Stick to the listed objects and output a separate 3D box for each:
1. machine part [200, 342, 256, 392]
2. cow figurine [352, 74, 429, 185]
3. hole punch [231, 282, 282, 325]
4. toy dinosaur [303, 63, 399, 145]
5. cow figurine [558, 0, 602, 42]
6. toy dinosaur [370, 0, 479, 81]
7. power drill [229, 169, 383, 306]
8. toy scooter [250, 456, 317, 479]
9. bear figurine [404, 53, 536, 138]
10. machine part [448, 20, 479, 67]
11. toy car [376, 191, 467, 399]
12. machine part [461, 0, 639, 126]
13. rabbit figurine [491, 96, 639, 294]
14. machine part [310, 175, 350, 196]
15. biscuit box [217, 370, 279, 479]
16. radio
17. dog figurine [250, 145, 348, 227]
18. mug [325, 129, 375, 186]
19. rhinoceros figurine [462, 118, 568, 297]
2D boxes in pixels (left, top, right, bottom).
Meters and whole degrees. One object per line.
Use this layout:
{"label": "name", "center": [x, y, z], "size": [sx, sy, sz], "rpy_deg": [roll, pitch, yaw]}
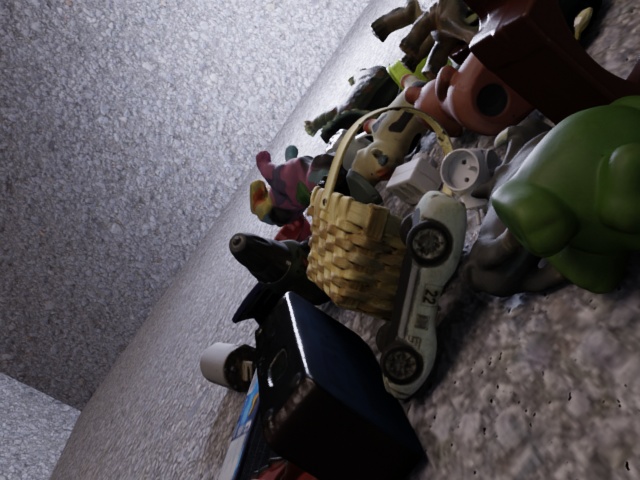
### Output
{"label": "machine part", "center": [-0.158, 0.221, 0.950], "size": [0.079, 0.079, 0.243], "rpy_deg": [-62, 17, -20]}
{"label": "cow figurine", "center": [0.127, -0.165, 0.858], "size": [0.195, 0.085, 0.127], "rpy_deg": [-49, 30, 5]}
{"label": "hole punch", "center": [-0.091, 0.109, 0.966], "size": [0.142, 0.092, 0.116], "rpy_deg": [-55, 12, 16]}
{"label": "toy dinosaur", "center": [0.103, -0.296, 1.153], "size": [0.192, 0.131, 0.405], "rpy_deg": [-5, 48, 54]}
{"label": "cow figurine", "center": [0.304, -0.292, 0.644], "size": [0.167, 0.068, 0.098], "rpy_deg": [-58, 22, 4]}
{"label": "toy dinosaur", "center": [0.189, -0.373, 0.867], "size": [0.198, 0.105, 0.472], "rpy_deg": [-42, 30, 13]}
{"label": "power drill", "center": [-0.002, -0.002, 0.766], "size": [0.207, 0.231, 0.086], "rpy_deg": [-47, 55, -7]}
{"label": "toy scooter", "center": [-0.034, 0.252, 0.554], "size": [0.184, 0.075, 0.135], "rpy_deg": [-43, 21, 29]}
{"label": "bear figurine", "center": [0.195, -0.189, 0.683], "size": [0.132, 0.120, 0.196], "rpy_deg": [-50, 12, 9]}
{"label": "machine part", "center": [0.279, -0.340, 0.829], "size": [0.179, 0.056, 0.179], "rpy_deg": [-48, 18, 21]}
{"label": "toy car", "center": [0.095, 0.053, 0.514], "size": [0.073, 0.056, 0.201], "rpy_deg": [-78, -1, -81]}
{"label": "machine part", "center": [0.233, -0.202, 0.440], "size": [0.201, 0.201, 0.087], "rpy_deg": [-59, 14, -9]}
{"label": "rabbit figurine", "center": [0.226, -0.017, 0.326], "size": [0.159, 0.121, 0.170], "rpy_deg": [-48, 35, 4]}
{"label": "machine part", "center": [0.039, -0.058, 0.857], "size": [0.039, 0.138, 0.084], "rpy_deg": [37, 88, 38]}
{"label": "biscuit box", "center": [-0.072, 0.244, 0.692], "size": [0.059, 0.063, 0.203], "rpy_deg": [-42, 21, 40]}
{"label": "radio", "center": [0.005, 0.144, 0.544], "size": [0.073, 0.131, 0.230], "rpy_deg": [-53, 17, 6]}
{"label": "dog figurine", "center": [-0.025, -0.081, 0.977], "size": [0.219, 0.108, 0.191], "rpy_deg": [33, 122, 39]}
{"label": "mug", "center": [0.070, -0.155, 0.974], "size": [0.109, 0.107, 0.081], "rpy_deg": [-41, 23, 47]}
{"label": "rhinoceros figurine", "center": [0.188, -0.034, 0.491], "size": [0.190, 0.073, 0.112], "rpy_deg": [-66, 8, -24]}
